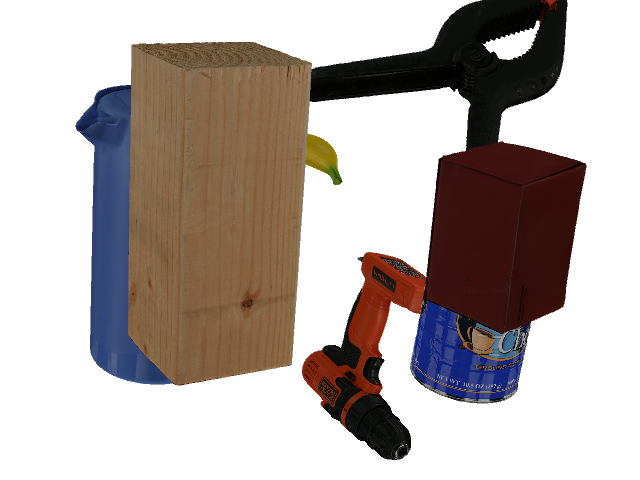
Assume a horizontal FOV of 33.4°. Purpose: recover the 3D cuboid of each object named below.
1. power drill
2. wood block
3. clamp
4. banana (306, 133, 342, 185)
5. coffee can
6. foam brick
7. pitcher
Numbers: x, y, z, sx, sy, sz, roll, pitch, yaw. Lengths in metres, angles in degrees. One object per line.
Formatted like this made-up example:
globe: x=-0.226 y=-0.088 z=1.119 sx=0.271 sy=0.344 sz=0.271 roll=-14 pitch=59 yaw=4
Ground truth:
power drill: x=0.064 y=0.121 z=1.160 sx=0.057 sy=0.188 sz=0.185 roll=13 pitch=17 yaw=-40
wood block: x=-0.070 y=-0.021 z=0.706 sx=0.090 sy=0.206 sz=0.090 roll=-7 pitch=22 yaw=-29
clamp: x=0.114 y=-0.112 z=0.763 sx=0.209 sy=0.165 sz=0.036 roll=-33 pitch=-27 yaw=-21
banana: x=-0.061 y=-0.109 z=1.319 sx=0.198 sy=0.037 sz=0.069 roll=7 pitch=38 yaw=17
coffee can: x=0.143 y=0.062 z=0.974 sx=0.103 sy=0.140 sz=0.103 roll=7 pitch=21 yaw=-3
foam brick: x=0.089 y=-0.003 z=0.520 sx=0.052 sy=0.078 sz=0.051 roll=-16 pitch=30 yaw=-41
pitcher: x=-0.125 y=-0.006 z=0.918 sx=0.149 sy=0.243 sz=0.145 roll=12 pitch=21 yaw=7
